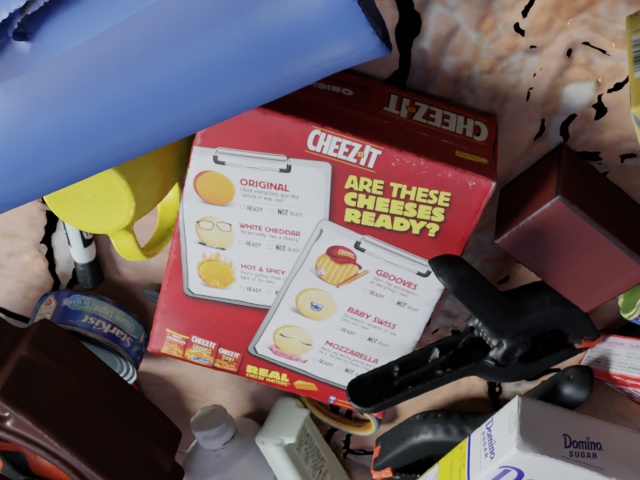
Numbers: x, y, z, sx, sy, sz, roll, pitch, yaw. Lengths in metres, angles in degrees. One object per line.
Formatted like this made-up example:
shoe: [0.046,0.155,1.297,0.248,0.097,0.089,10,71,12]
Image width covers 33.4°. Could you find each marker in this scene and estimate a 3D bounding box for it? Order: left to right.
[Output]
marker: [-0.163,-0.013,0.711,0.020,0.020,0.121,5,131,10]

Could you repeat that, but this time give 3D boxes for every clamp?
clamp: [0.097,0.063,0.643,0.171,0.039,0.120,12,133,-39]
clamp: [0.135,0.152,0.761,0.210,0.036,0.164,-19,135,36]

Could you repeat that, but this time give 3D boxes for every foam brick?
foam brick: [0.148,-0.006,0.618,0.078,0.053,0.051,36,129,-16]

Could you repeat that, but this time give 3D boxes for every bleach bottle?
bleach bottle: [-0.057,0.231,0.851,0.102,0.068,0.251,-28,127,-14]

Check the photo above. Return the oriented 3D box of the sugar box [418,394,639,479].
sugar box: [0.128,0.170,0.716,0.093,0.048,0.176,18,143,-13]

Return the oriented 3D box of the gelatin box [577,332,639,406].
gelatin box: [0.216,0.090,0.669,0.073,0.030,0.089,31,170,-15]

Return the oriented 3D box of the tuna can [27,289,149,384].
tuna can: [-0.167,0.071,0.763,0.086,0.033,0.086,11,146,7]

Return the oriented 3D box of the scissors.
scissors: [-0.021,0.075,0.753,0.201,0.016,0.096,40,130,-21]

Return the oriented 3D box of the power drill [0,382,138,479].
power drill: [-0.228,0.148,0.844,0.188,0.057,0.184,-4,131,20]

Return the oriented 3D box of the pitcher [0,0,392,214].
pitcher: [-0.100,-0.100,0.494,0.243,0.145,0.149,-24,133,12]

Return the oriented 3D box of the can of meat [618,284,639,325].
can of meat: [0.234,0.020,0.618,0.084,0.057,0.102,23,132,-4]

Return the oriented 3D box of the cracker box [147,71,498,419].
cracker box: [-0.004,0.001,0.650,0.164,0.072,0.214,17,131,-3]
